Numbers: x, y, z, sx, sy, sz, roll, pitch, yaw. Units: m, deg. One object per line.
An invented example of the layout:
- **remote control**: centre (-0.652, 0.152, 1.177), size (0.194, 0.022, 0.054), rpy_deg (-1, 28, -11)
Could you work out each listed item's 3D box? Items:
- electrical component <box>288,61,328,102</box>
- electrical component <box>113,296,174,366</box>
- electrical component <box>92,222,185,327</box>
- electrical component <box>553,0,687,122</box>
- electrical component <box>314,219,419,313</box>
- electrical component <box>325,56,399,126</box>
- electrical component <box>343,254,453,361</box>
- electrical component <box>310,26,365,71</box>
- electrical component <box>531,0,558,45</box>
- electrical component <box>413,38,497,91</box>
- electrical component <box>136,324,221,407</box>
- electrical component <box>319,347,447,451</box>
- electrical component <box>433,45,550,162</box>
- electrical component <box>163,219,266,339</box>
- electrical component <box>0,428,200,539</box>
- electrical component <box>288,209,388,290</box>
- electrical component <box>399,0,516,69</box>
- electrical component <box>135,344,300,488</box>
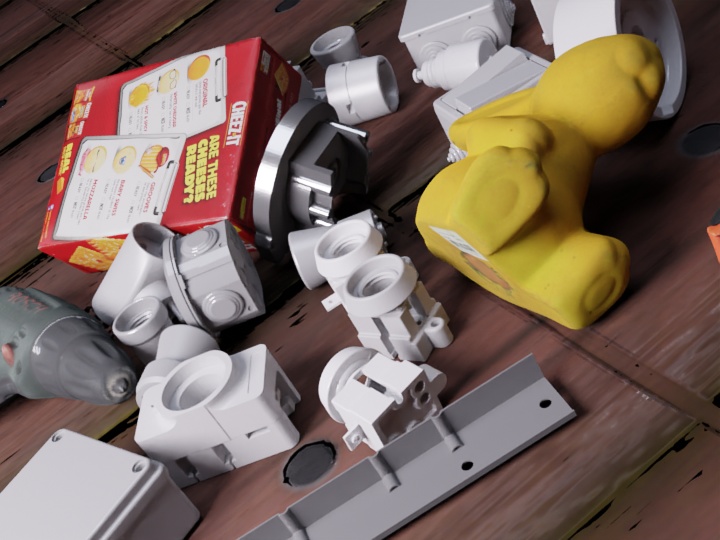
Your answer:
- **electrical component**: centre (-0.095, -0.148, 0.987), size (0.121, 0.063, 0.078), rpy_deg (2, 45, 40)
- **electrical component**: centre (-0.152, 0.048, 0.786), size (0.040, 0.046, 0.040), rpy_deg (-21, 34, 15)
- **electrical component**: centre (-0.160, 0.018, 0.823), size (0.079, 0.044, 0.077), rpy_deg (48, 122, 22)
- **electrical component**: centre (0.174, -0.150, 0.741), size (0.060, 0.108, 0.108), rpy_deg (-9, 38, 40)
- **electrical component**: centre (0.000, 0.000, 0.721), size (0.066, 0.055, 0.048), rpy_deg (-33, 33, -3)
- **electrical component**: centre (0.003, -0.155, 0.928), size (0.047, 0.055, 0.055), rpy_deg (-11, 38, 22)
- **electrical component**: centre (0.020, 0.024, 0.674), size (0.066, 0.055, 0.048), rpy_deg (1, 45, 39)
- **electrical component**: centre (-0.014, -0.187, 0.981), size (0.045, 0.055, 0.045), rpy_deg (-21, 34, 15)
- **electrical component**: centre (0.165, -0.245, 0.878), size (0.061, 0.096, 0.061), rpy_deg (-17, 36, 20)
- **electrical component**: centre (0.080, -0.167, 0.894), size (0.078, 0.040, 0.040), rpy_deg (-4, 42, 35)
- **electrical component**: centre (-0.124, 0.072, 0.735), size (0.045, 0.045, 0.055), rpy_deg (-13, 37, 26)
- **electrical component**: centre (0.009, 0.074, 0.626), size (0.066, 0.048, 0.055), rpy_deg (-44, 43, -20)
- **electrical component**: centre (0.100, -0.114, 0.788), size (0.096, 0.061, 0.061), rpy_deg (-34, 33, -5)
- **electrical component**: centre (-0.105, 0.007, 0.775), size (0.051, 0.080, 0.080), rpy_deg (-22, 34, 5)
- **electrical component**: centre (-0.171, 0.159, 0.644), size (0.109, 0.056, 0.108), rpy_deg (7, 48, 43)
- **electrical component**: centre (-0.013, -0.017, 0.769), size (0.065, 0.044, 0.044), rpy_deg (-21, 34, 7)
- **electrical component**: centre (0.088, -0.220, 0.951), size (0.100, 0.048, 0.099), rpy_deg (-15, 36, 23)
- **electrical component**: centre (-0.090, 0.089, 0.674), size (0.089, 0.055, 0.050), rpy_deg (-22, 34, 14)
